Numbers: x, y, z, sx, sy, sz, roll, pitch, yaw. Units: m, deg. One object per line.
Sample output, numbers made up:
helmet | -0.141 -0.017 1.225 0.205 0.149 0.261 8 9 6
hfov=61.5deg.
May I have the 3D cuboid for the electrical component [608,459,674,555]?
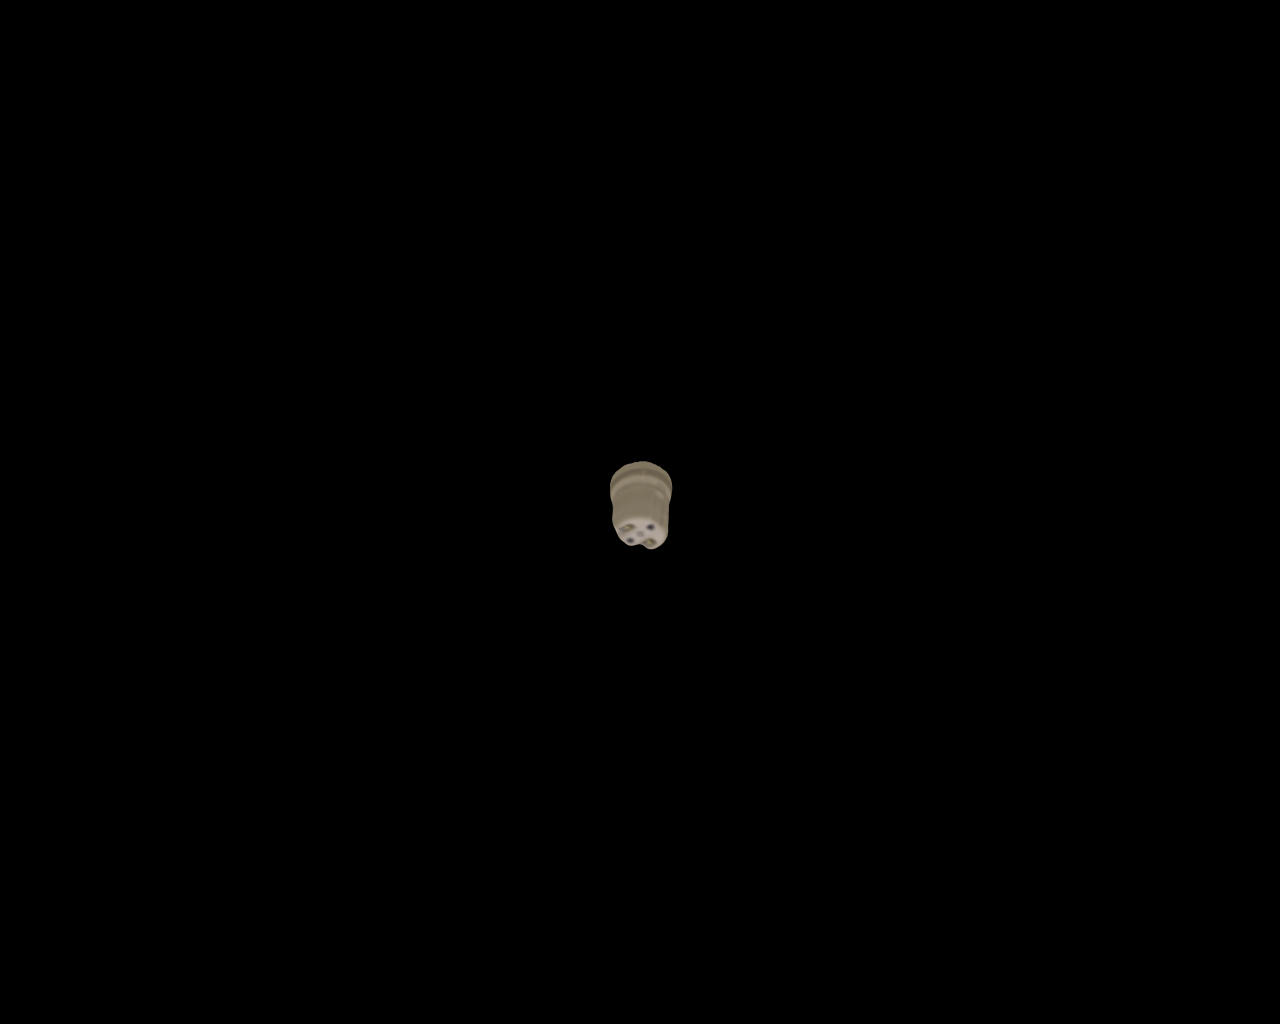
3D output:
electrical component | 0.001 -0.003 0.650 0.040 0.046 0.040 0 -45 0
